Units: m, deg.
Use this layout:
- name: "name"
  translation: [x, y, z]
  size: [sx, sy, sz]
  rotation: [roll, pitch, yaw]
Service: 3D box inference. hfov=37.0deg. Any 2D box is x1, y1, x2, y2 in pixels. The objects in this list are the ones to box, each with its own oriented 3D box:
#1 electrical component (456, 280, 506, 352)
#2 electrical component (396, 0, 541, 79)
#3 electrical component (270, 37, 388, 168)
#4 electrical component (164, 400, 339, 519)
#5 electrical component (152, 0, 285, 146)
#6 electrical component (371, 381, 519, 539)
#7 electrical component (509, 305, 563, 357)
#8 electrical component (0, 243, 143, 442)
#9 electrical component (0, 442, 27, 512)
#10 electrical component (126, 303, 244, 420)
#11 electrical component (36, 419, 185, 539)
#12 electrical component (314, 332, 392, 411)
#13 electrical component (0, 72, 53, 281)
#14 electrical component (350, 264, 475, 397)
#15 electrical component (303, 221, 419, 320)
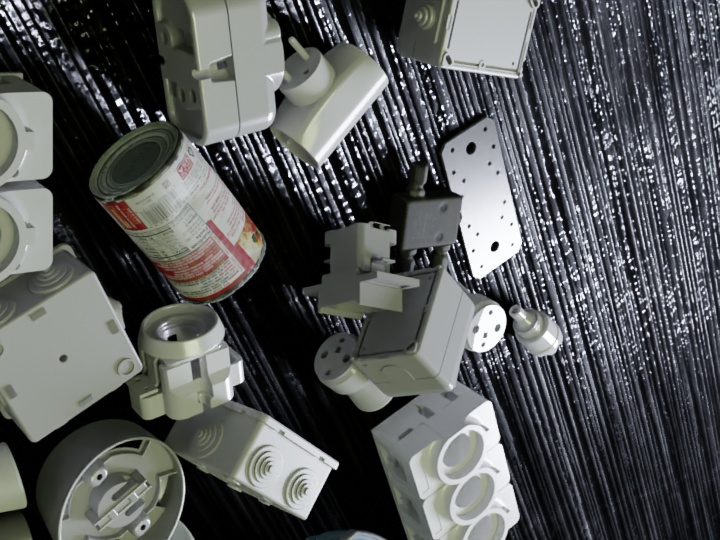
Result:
- name: "electrical component"
  translation: [0.085, 0.037, 0.875]
  size: [0.045, 0.055, 0.045]
  rotation: [-16, 119, -31]
- name: "electrical component"
  translation: [0.069, -0.176, 0.764]
  size: [0.096, 0.061, 0.061]
  rotation: [-1, 110, -38]
- name: "electrical component"
  translation: [-0.031, -0.122, 0.722]
  size: [0.077, 0.044, 0.079]
  rotation: [-51, 131, -8]
- name: "electrical component"
  translation: [-0.079, 0.130, 0.762]
  size: [0.100, 0.100, 0.048]
  rotation: [42, 69, -41]
- name: "electrical component"
  translation: [-0.086, -0.132, 0.668]
  size: [0.059, 0.054, 0.095]
  rotation: [-20, 121, -30]
- name: "electrical component"
  translation: [0.079, 0.181, 0.930]
  size: [0.089, 0.062, 0.150]
  rotation: [-33, 126, -22]
- name: "electrical component"
  translation: [0.151, 0.050, 0.946]
  size: [0.035, 0.035, 0.061]
  rotation: [-54, 130, -6]
- name: "electrical component"
  translation: [-0.194, 0.046, 0.669]
  size: [0.100, 0.048, 0.099]
  rotation: [-35, 128, -22]
- name: "electrical component"
  translation: [-0.248, 0.139, 0.673]
  size: [0.065, 0.044, 0.044]
  rotation: [-19, 120, -25]
- name: "electrical component"
  translation: [-0.119, 0.059, 0.726]
  size: [0.078, 0.058, 0.057]
  rotation: [-20, 123, -30]
- name: "electrical component"
  translation: [-0.167, 0.153, 0.725]
  size: [0.099, 0.064, 0.099]
  rotation: [-16, 119, -32]
- name: "electrical component"
  translation: [-0.003, 0.079, 0.832]
  size: [0.055, 0.045, 0.045]
  rotation: [40, 83, -41]
- name: "electrical component"
  translation: [-0.260, -0.044, 0.567]
  size: [0.186, 0.060, 0.105]
  rotation: [-9, 115, -35]
- name: "electrical component"
  translation: [0.045, 0.043, 0.812]
  size: [0.061, 0.062, 0.096]
  rotation: [47, 47, -35]
- name: "electrical component"
  translation: [0.000, 0.000, 0.782]
  size: [0.042, 0.081, 0.063]
  rotation: [10, 74, -42]
